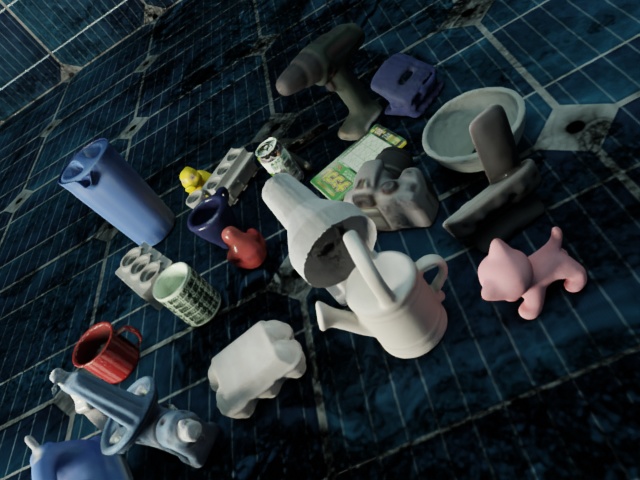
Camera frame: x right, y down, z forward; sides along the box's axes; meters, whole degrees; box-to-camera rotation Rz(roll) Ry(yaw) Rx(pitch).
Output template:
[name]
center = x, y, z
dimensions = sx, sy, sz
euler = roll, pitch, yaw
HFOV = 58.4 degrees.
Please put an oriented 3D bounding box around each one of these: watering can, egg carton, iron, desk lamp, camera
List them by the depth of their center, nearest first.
[watering can]
center = 0.077, 0.068, 0.733
dimensions = 0.173, 0.195, 0.100
euler = -45, 39, -7
[iron]
center = -0.342, 0.375, 0.805
dimensions = 0.119, 0.142, 0.257
euler = -46, 39, -8
[desk lamp]
center = 0.008, 0.003, 0.836
dimensions = 0.118, 0.214, 0.202
euler = -42, 39, -4
[egg carton]
center = -0.094, 0.189, 0.849
dimensions = 0.150, 0.070, 0.107
euler = -39, 38, 0
[camera]
center = 0.118, -0.095, 0.936
dimensions = 0.142, 0.101, 0.137
euler = -3, 51, 37

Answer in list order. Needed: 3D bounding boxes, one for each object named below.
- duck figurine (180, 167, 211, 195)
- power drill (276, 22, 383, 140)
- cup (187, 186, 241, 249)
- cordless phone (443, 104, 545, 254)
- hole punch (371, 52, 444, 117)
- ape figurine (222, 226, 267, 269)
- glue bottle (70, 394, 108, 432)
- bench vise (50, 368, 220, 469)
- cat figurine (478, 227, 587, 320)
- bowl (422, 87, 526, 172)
[duck figurine]
center = -0.280, -0.131, 1.298
dimensions = 0.077, 0.086, 0.104
euler = -25, 41, 17
[power drill]
center = 0.032, -0.301, 1.119
dimensions = 0.075, 0.209, 0.230
euler = 11, 60, 44
[cup]
center = -0.193, -0.038, 1.131
dimensions = 0.091, 0.095, 0.118
euler = -5, 50, 35
[cordless phone]
center = 0.218, -0.086, 0.780
dimensions = 0.147, 0.186, 0.094
euler = -40, 38, -1
[hole punch]
center = 0.169, -0.303, 1.108
dimensions = 0.100, 0.091, 0.109
euler = 19, 65, 47
[ape figurine]
center = -0.144, 0.007, 1.050
dimensions = 0.078, 0.092, 0.076
euler = -41, 38, -2
[glue bottle]
center = -0.354, 0.254, 0.907
dimensions = 0.037, 0.174, 0.078
euler = -28, 40, 14
[bench vise]
center = -0.257, 0.234, 0.812
dimensions = 0.207, 0.220, 0.121
euler = -18, 43, 24
[cat figurine]
center = 0.246, 0.034, 0.693
dimensions = 0.128, 0.118, 0.067
euler = -36, 39, 3
[bowl]
center = 0.253, -0.164, 0.917
dimensions = 0.167, 0.075, 0.167
euler = -21, 42, 21
